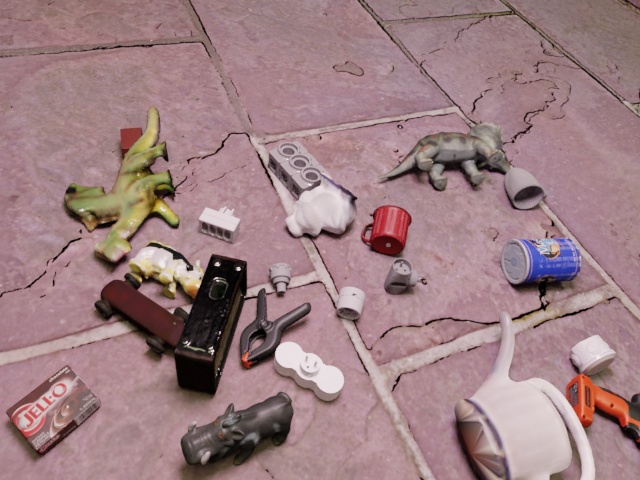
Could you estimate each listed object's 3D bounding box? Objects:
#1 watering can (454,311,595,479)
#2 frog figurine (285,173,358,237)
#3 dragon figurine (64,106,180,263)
[{"bbox_3d":[0.345,0.302,0.937,0.225,0.101,0.355,-8,54,-17],"label":"watering can"},{"bbox_3d":[0.004,-0.060,1.202,0.138,0.122,0.159,40,90,11],"label":"frog figurine"},{"bbox_3d":[-0.446,-0.125,1.144,0.243,0.119,0.419,-14,58,-11],"label":"dragon figurine"}]
